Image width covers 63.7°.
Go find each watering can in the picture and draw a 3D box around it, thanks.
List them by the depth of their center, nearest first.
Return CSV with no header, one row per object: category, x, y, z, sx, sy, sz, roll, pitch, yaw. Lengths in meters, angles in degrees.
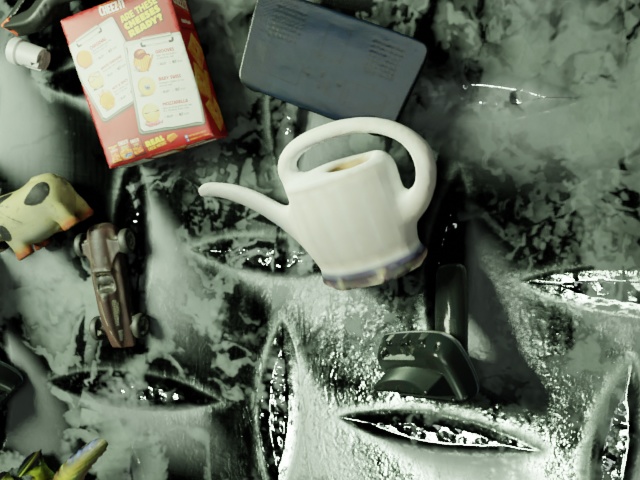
watering can,0.002,-0.035,0.703,0.345,0.106,0.222,-14,105,30

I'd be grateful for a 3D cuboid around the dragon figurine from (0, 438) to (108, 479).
dragon figurine,-0.453,0.497,0.880,0.408,0.124,0.240,-29,111,15
